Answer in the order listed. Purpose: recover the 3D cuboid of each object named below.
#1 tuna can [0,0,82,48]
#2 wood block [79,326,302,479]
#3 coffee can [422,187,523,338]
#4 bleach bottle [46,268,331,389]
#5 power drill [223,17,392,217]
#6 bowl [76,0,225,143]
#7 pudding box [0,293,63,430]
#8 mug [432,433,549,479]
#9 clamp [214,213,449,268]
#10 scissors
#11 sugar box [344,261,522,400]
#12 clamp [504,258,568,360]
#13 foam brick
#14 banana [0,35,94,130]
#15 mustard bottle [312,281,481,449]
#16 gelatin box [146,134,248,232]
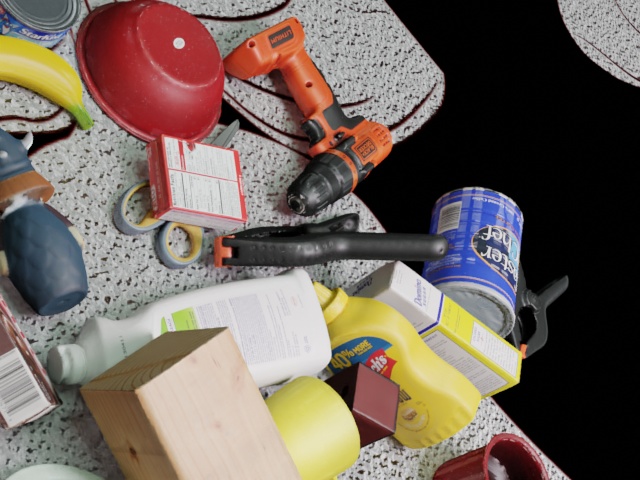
[{"bbox_3d":[-0.258,-0.214,0.949,0.086,0.034,0.086,22,53,-32],"label":"tuna can"},{"bbox_3d":[-0.080,0.177,0.792,0.090,0.091,0.206,-33,105,-36],"label":"wood block"},{"bbox_3d":[0.161,0.028,1.140,0.102,0.103,0.140,35,46,-23],"label":"coffee can"},{"bbox_3d":[-0.109,0.082,0.889,0.250,0.068,0.102,-3,67,-41],"label":"bleach bottle"},{"bbox_3d":[-0.019,-0.128,1.103,0.187,0.057,0.184,55,39,-6],"label":"power drill"},{"bbox_3d":[-0.147,-0.171,1.011,0.161,0.055,0.162,23,52,-32],"label":"bowl"},{"bbox_3d":[-0.228,0.078,0.758,0.039,0.090,0.113,-28,87,-10],"label":"pudding box"},{"bbox_3d":[0.166,0.252,1.024,0.093,0.082,0.117,-14,75,-46],"label":"mug"},{"bbox_3d":[-0.007,0.001,1.012,0.209,0.165,0.036,-4,100,-23],"label":"clamp"},{"bbox_3d":[-0.111,-0.041,0.995,0.096,0.016,0.201,57,42,-3],"label":"scissors"},{"bbox_3d":[0.105,0.096,1.054,0.176,0.094,0.048,39,44,-20],"label":"sugar box"},{"bbox_3d":[0.242,0.075,1.236,0.120,0.039,0.171,27,54,-22],"label":"clamp"},{"bbox_3d":[0.027,0.153,0.959,0.051,0.078,0.053,31,46,-24],"label":"foam brick"},{"bbox_3d":[-0.275,-0.140,0.886,0.197,0.037,0.069,6,60,-41],"label":"banana"},{"bbox_3d":[0.055,0.110,0.996,0.191,0.096,0.058,46,43,-12],"label":"mustard bottle"},{"bbox_3d":[-0.112,-0.050,0.963,0.089,0.030,0.073,9,63,-40],"label":"gelatin box"}]
